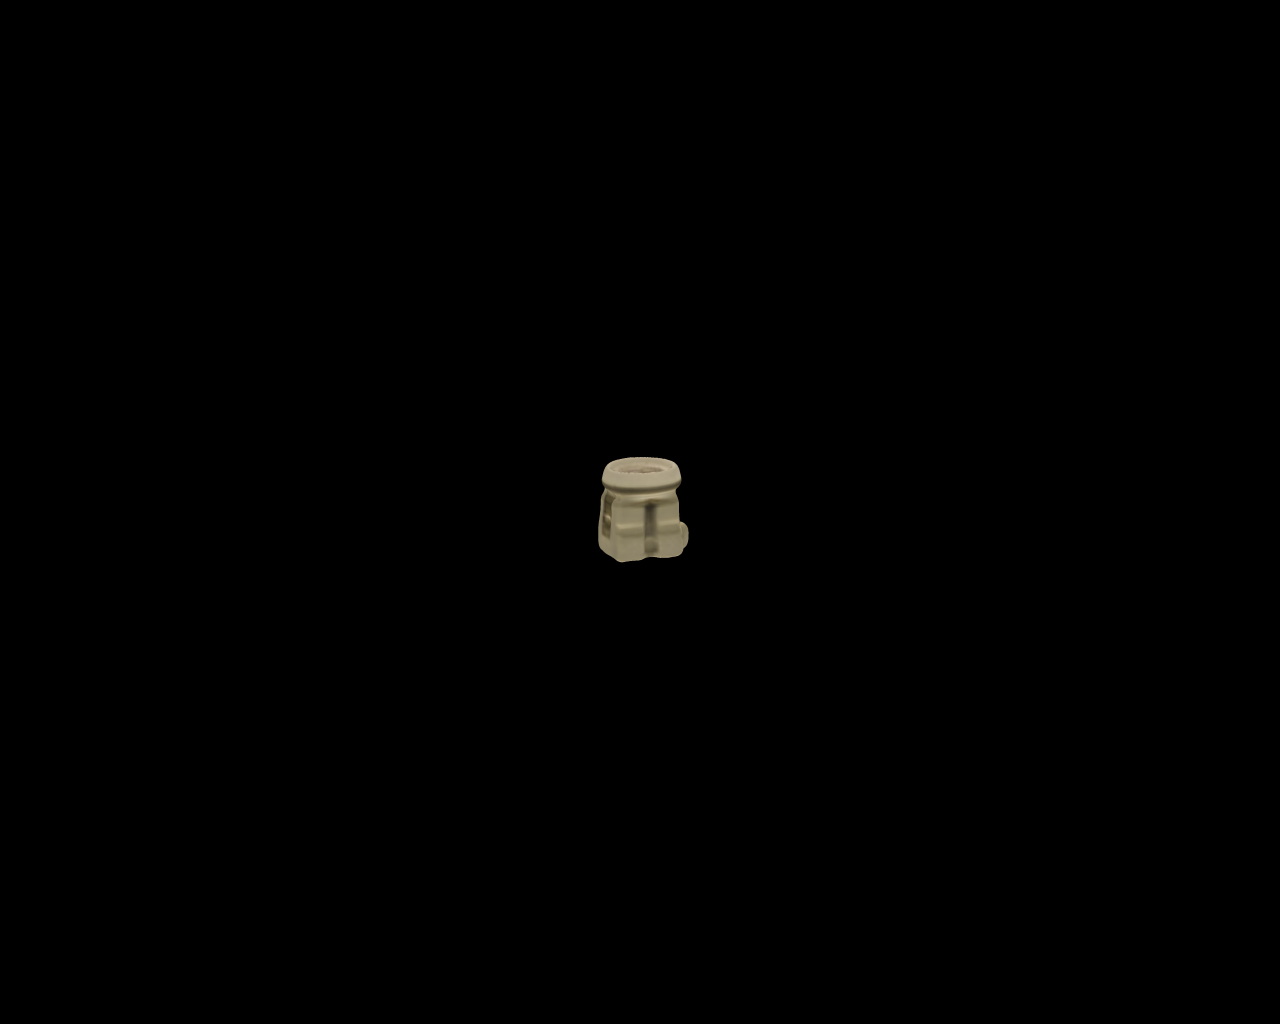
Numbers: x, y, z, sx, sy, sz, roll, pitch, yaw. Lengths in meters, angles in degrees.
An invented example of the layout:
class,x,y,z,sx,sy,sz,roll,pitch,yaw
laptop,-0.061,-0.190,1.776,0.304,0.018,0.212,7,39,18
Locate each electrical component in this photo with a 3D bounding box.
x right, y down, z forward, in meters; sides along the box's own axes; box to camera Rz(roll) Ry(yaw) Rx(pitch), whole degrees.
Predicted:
class,x,y,z,sx,sy,sz,roll,pitch,yaw
electrical component,0.001,-0.003,0.650,0.066,0.055,0.048,-6,16,-22
